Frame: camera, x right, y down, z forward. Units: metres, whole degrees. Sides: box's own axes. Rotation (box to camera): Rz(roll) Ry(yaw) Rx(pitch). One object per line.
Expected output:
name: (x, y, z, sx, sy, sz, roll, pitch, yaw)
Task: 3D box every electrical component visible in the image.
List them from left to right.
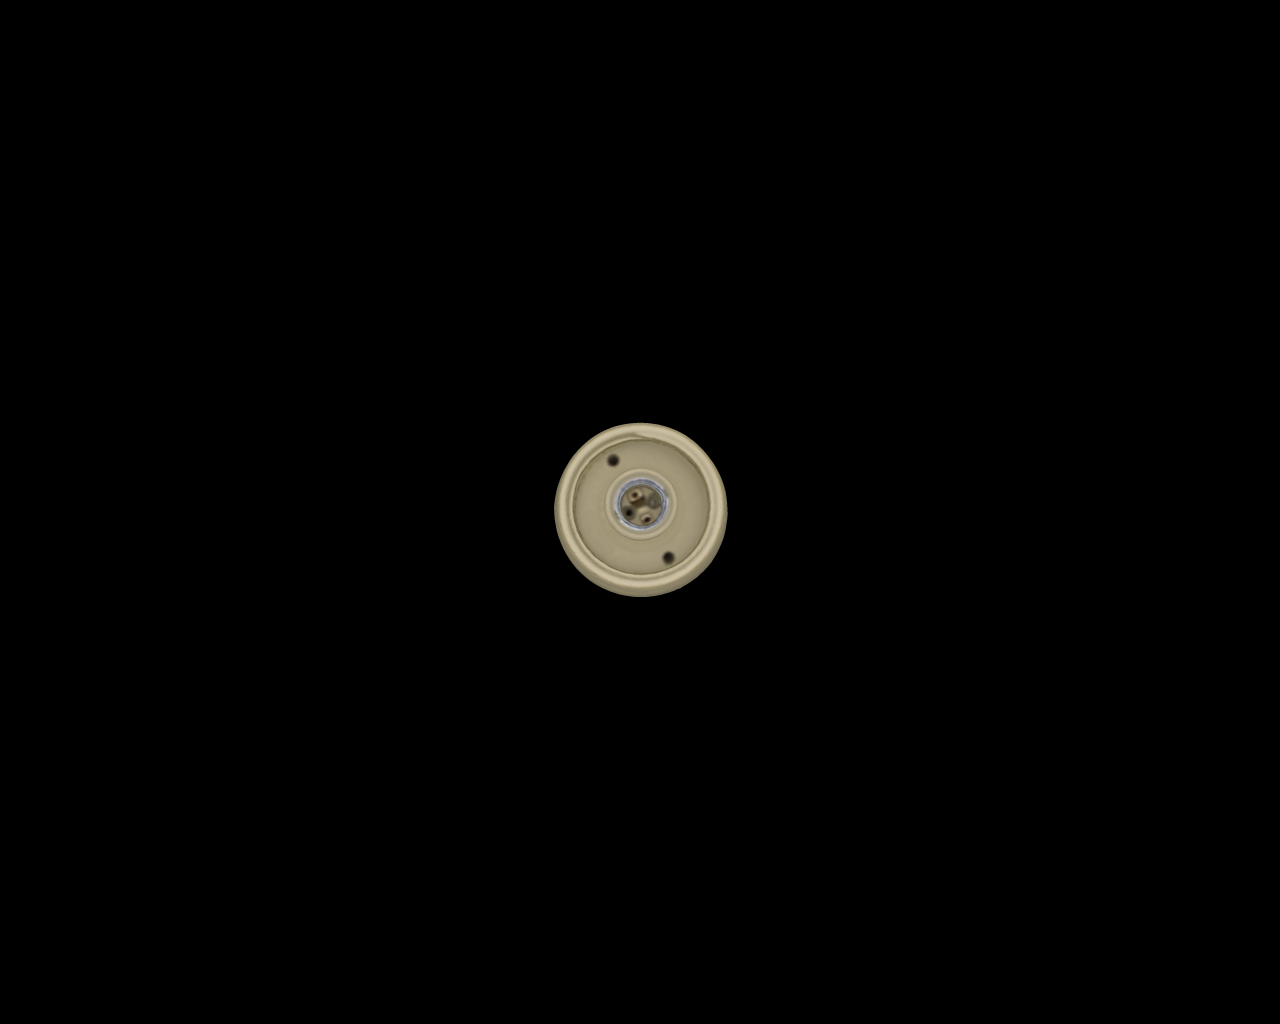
electrical component: (0.001, -0.003, 0.650, 0.108, 0.108, 0.060, 0, -4, 0)
